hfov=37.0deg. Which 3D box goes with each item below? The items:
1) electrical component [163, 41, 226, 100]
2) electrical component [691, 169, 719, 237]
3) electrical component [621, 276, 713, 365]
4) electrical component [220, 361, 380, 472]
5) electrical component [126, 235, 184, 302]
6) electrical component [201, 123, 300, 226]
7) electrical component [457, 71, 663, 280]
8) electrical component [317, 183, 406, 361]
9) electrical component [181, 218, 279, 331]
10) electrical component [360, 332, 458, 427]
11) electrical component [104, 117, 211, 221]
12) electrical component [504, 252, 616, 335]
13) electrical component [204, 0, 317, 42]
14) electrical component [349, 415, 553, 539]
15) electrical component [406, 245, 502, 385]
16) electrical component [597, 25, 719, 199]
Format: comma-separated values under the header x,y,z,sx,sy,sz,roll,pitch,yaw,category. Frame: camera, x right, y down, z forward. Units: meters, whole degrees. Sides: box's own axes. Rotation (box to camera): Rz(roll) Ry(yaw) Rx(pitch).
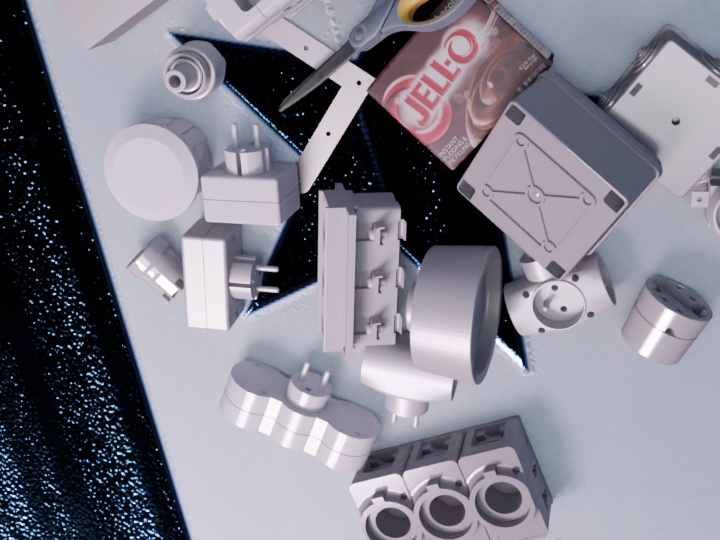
x,y,z,sx,sy,sz,roll,pitch,yaw,category
-0.132,-0.152,0.833,0.043,0.062,0.043,5,113,12,electrical component
0.275,-0.048,0.777,0.066,0.055,0.048,2,112,13,electrical component
0.234,0.040,0.825,0.055,0.055,0.047,25,119,3,electrical component
-0.047,0.112,0.924,0.138,0.052,0.073,23,115,4,electrical component
-0.169,0.000,0.917,0.040,0.040,0.046,-40,103,24,electrical component
-0.088,-0.080,0.857,0.066,0.047,0.076,4,112,18,electrical component
0.140,-0.066,0.770,0.109,0.056,0.108,43,145,10,electrical component
0.000,0.000,0.860,0.063,0.078,0.121,-2,113,-9,electrical component
-0.104,0.005,0.898,0.076,0.047,0.083,5,113,10,electrical component
0.041,0.096,0.900,0.077,0.044,0.079,11,116,11,electrical component
-0.162,-0.084,0.874,0.080,0.051,0.080,5,113,12,electrical component
0.149,0.004,0.836,0.077,0.044,0.079,-20,105,20,electrical component
-0.068,-0.223,0.719,0.060,0.186,0.105,-33,100,23,electrical component
0.078,0.194,0.921,0.150,0.061,0.089,-18,106,20,electrical component
0.070,0.032,0.835,0.060,0.108,0.108,7,113,18,electrical component
0.225,-0.111,0.768,0.100,0.048,0.099,37,115,-3,electrical component
